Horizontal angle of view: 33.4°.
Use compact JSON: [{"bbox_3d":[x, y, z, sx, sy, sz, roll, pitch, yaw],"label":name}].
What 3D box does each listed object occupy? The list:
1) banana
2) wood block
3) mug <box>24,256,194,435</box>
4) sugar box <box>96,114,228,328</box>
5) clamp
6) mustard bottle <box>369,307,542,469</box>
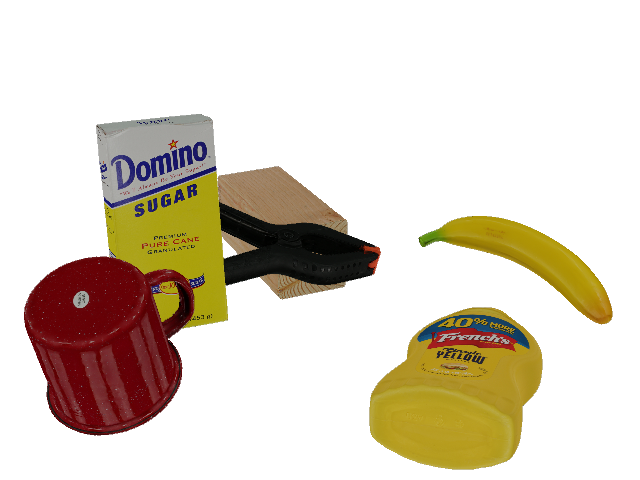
[{"bbox_3d":[0.195,0.019,1.016,0.198,0.069,0.037,23,-26,27],"label":"banana"},{"bbox_3d":[-0.051,-0.014,1.336,0.090,0.090,0.206,-10,26,-23],"label":"wood block"},{"bbox_3d":[-0.133,0.060,0.699,0.117,0.081,0.093,-30,47,-22],"label":"mug"},{"bbox_3d":[-0.132,-0.013,0.897,0.093,0.176,0.048,-9,18,-20],"label":"sugar box"},{"bbox_3d":[-0.041,0.014,1.094,0.210,0.036,0.164,11,30,-8],"label":"clamp"},{"bbox_3d":[0.106,0.092,0.755,0.096,0.058,0.191,4,18,19],"label":"mustard bottle"}]
